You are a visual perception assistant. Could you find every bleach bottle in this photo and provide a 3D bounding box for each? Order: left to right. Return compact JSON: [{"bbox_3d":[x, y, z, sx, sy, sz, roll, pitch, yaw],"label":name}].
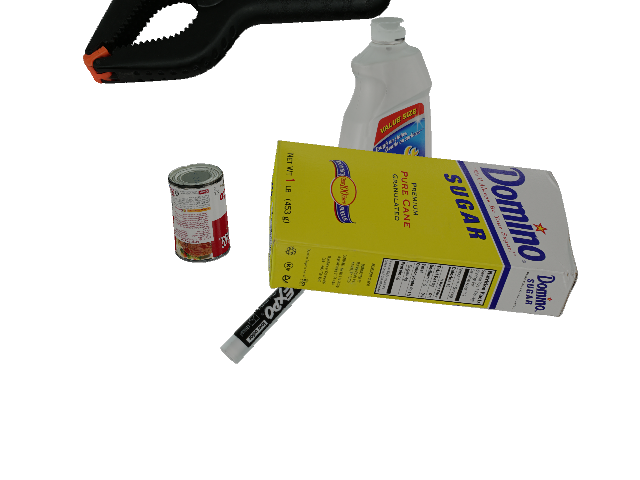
[{"bbox_3d":[0.055,-0.080,0.999,0.102,0.251,0.068,-11,24,-22],"label":"bleach bottle"}]

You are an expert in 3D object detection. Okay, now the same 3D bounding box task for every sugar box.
[{"bbox_3d":[0.058,-0.009,0.638,0.176,0.048,0.093,4,45,-4],"label":"sugar box"}]

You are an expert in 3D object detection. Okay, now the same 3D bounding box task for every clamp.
[{"bbox_3d":[-0.067,-0.168,0.748,0.210,0.165,0.036,-40,-20,-8],"label":"clamp"}]

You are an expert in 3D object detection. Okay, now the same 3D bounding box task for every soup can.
[{"bbox_3d":[-0.147,-0.034,1.287,0.068,0.102,0.068,-2,27,1],"label":"soup can"}]

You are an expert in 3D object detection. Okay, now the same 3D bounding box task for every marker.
[{"bbox_3d":[-0.033,0.049,0.861,0.020,0.121,0.020,41,-13,12],"label":"marker"}]
